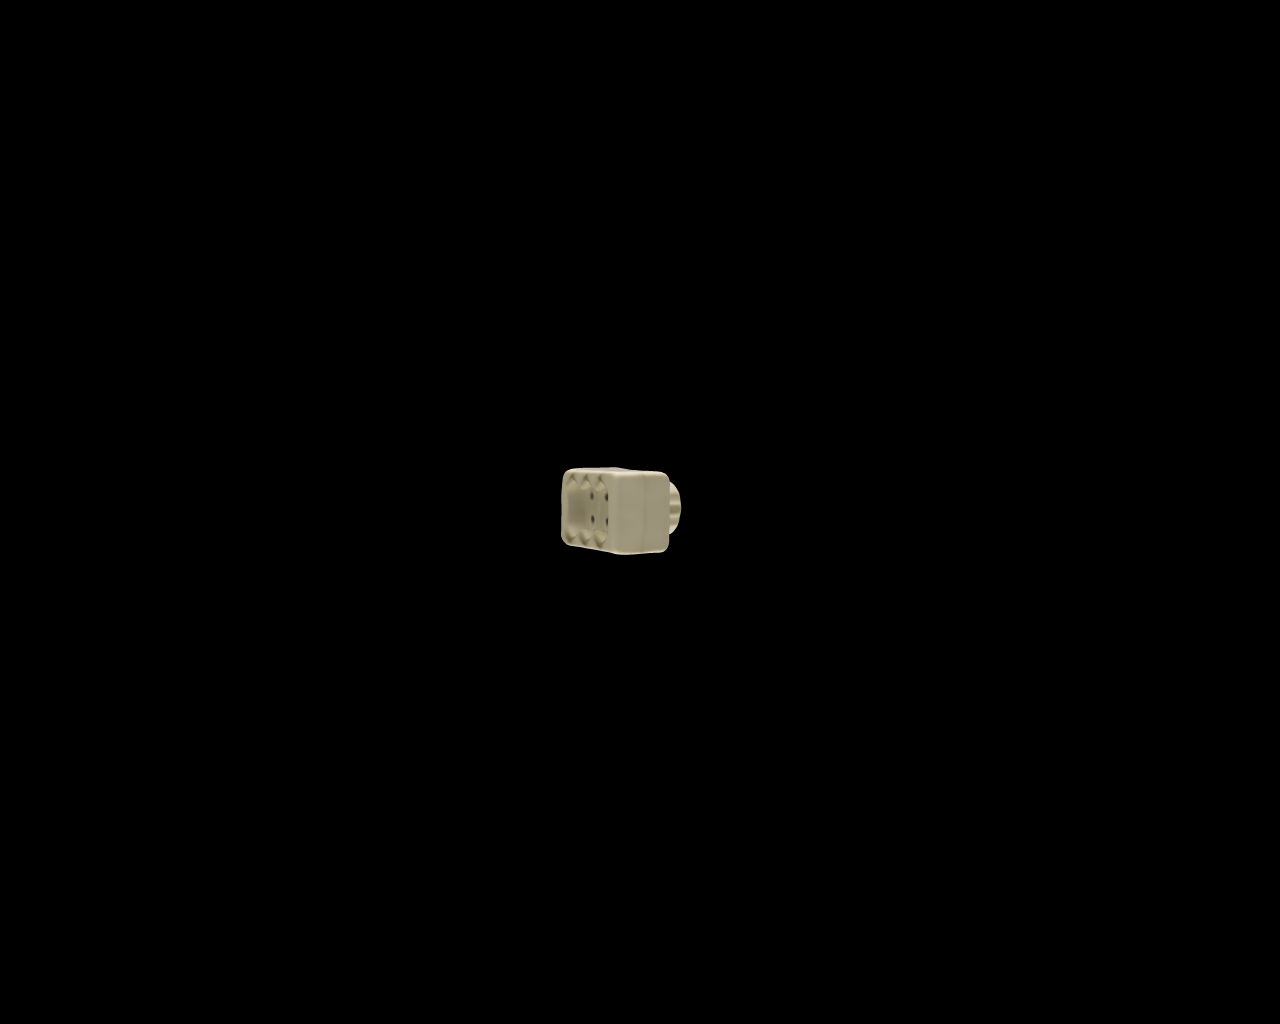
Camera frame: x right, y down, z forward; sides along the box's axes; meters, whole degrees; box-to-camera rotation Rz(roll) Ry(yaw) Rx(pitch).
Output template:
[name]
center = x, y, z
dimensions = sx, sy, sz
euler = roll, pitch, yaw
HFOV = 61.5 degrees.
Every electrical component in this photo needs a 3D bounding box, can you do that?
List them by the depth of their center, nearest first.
[electrical component]
center = 0.001, -0.003, 0.650
dimensions = 0.077, 0.047, 0.066
euler = -3, 6, -32
